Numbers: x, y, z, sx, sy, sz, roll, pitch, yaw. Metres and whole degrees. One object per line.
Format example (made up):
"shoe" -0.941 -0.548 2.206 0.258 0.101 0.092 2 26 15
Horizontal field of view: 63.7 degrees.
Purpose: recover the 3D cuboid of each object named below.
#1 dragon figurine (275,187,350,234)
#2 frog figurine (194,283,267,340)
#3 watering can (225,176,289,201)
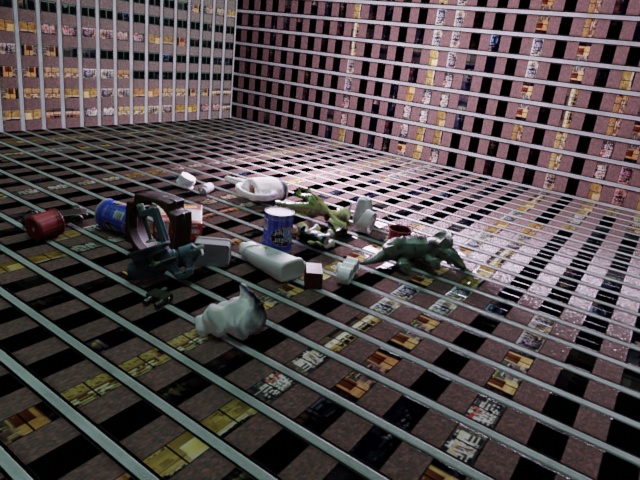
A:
"dragon figurine" 0.006 -0.101 2.006 0.244 0.120 0.413 30 20 18
"frog figurine" -0.212 0.193 1.239 0.161 0.120 0.139 -39 46 -13
"watering can" -0.281 -0.239 2.310 0.225 0.102 0.352 -4 23 -31
